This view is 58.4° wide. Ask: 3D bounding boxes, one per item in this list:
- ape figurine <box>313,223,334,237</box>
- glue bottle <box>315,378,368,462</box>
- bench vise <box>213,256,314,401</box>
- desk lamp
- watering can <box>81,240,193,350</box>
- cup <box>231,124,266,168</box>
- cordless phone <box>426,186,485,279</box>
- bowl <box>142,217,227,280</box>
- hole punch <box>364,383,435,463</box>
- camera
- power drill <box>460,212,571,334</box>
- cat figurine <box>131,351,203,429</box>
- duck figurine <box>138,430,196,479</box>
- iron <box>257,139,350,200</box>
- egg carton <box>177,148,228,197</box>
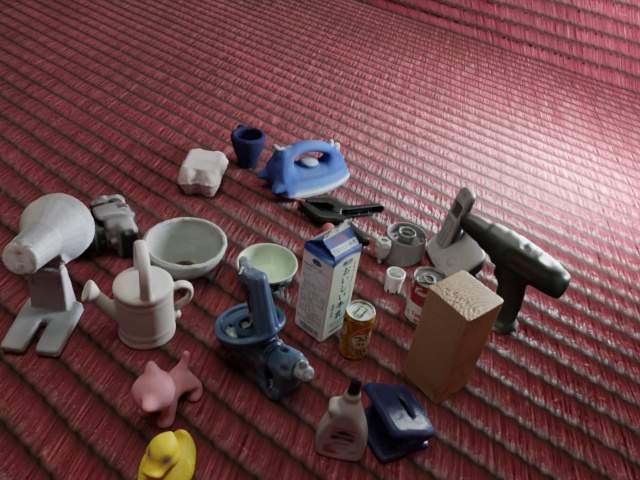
[{"bbox_3d":[0.011,0.004,1.239,0.078,0.092,0.076,6,37,-3],"label":"ape figurine"},{"bbox_3d":[0.039,0.260,0.840,0.078,0.173,0.037,8,37,0],"label":"glue bottle"},{"bbox_3d":[-0.083,0.137,0.938,0.207,0.220,0.122,21,39,17],"label":"bench vise"},{"bbox_3d":[-0.466,0.052,0.978,0.118,0.213,0.203,5,37,-4],"label":"desk lamp"},{"bbox_3d":[-0.308,0.090,0.976,0.173,0.194,0.100,-23,47,-35],"label":"watering can"},{"bbox_3d":[-0.197,-0.248,1.527,0.092,0.095,0.117,-12,41,-25],"label":"cup"},{"bbox_3d":[0.307,-0.010,1.240,0.094,0.185,0.147,-5,39,-18],"label":"cordless phone"},{"bbox_3d":[-0.273,0.029,1.163,0.167,0.075,0.167,6,37,-4],"label":"bowl"},{"bbox_3d":[0.121,0.276,0.904,0.101,0.091,0.108,-10,41,-23],"label":"hole punch"},{"bbox_3d":[-0.456,-0.031,1.183,0.137,0.101,0.142,-15,43,-28],"label":"camera"},{"bbox_3d":[0.355,0.073,1.120,0.229,0.208,0.076,27,41,22],"label":"power drill"},{"bbox_3d":[-0.239,0.224,0.878,0.067,0.118,0.128,23,39,19],"label":"cat figurine"},{"bbox_3d":[-0.215,0.303,0.804,0.077,0.086,0.105,17,38,11],"label":"duck figurine"},{"bbox_3d":[-0.024,-0.198,1.457,0.259,0.141,0.118,-16,43,-29],"label":"iron"},{"bbox_3d":[-0.291,-0.171,1.428,0.107,0.069,0.150,7,37,-2],"label":"egg carton"}]
